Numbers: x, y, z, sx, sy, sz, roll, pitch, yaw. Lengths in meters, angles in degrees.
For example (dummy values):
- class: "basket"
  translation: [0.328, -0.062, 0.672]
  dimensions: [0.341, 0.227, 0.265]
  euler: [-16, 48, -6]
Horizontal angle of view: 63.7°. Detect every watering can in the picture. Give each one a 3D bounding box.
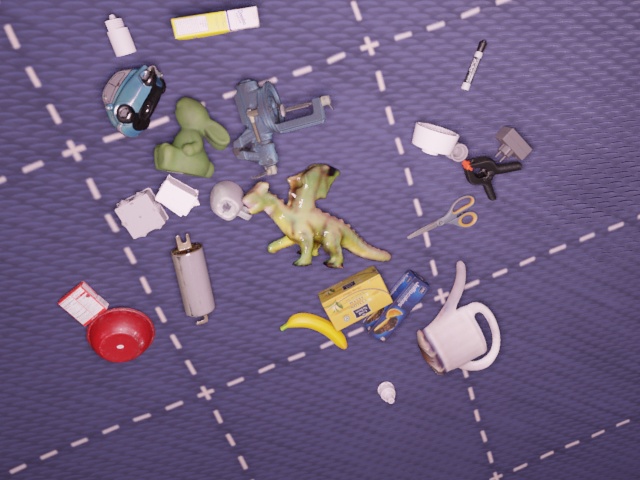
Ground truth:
- class: "watering can"
  translation: [0.365, 0.235, 1.408]
  dimensions: [0.224, 0.343, 0.105]
  euler: [-29, 21, 0]

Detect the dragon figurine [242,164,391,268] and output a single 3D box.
- class: "dragon figurine"
  translation: [0.004, -0.063, 1.260]
  dimensions: [0.410, 0.241, 0.123]
  euler: [1, 11, -24]
